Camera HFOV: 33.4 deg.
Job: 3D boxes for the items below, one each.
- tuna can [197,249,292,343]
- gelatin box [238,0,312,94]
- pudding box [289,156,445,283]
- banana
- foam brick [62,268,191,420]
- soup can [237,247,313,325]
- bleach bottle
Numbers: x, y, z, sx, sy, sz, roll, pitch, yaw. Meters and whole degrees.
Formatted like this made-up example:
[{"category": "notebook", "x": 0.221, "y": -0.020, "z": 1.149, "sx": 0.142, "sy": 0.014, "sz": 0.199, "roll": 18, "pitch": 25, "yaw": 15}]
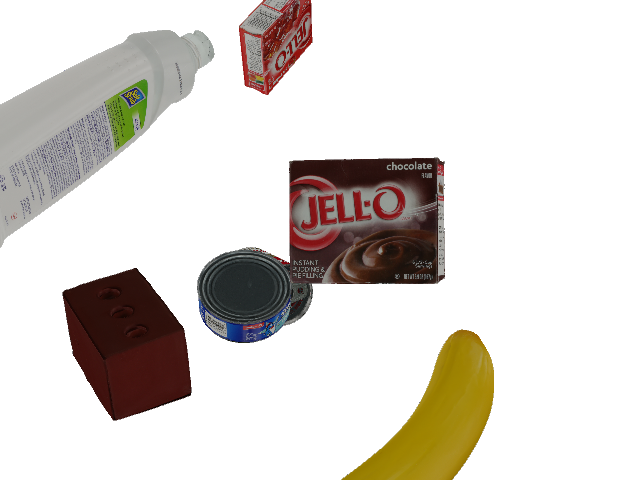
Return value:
[{"category": "tuna can", "x": -0.069, "y": 0.051, "z": 0.973, "sx": 0.086, "sy": 0.086, "sz": 0.034, "roll": 0, "pitch": -42, "yaw": -3}, {"category": "gelatin box", "x": -0.040, "y": -0.193, "z": 1.003, "sx": 0.030, "sy": 0.089, "sz": 0.073, "roll": 24, "pitch": -35, "yaw": 19}, {"category": "pudding box", "x": 0.034, "y": -0.014, "z": 0.776, "sx": 0.113, "sy": 0.090, "sz": 0.039, "roll": 0, "pitch": 2, "yaw": 14}, {"category": "banana", "x": 0.046, "y": 0.106, "z": 0.564, "sx": 0.070, "sy": 0.037, "sz": 0.197, "roll": 19, "pitch": 40, "yaw": 37}, {"category": "foam brick", "x": -0.121, "y": 0.064, "z": 0.662, "sx": 0.052, "sy": 0.051, "sz": 0.078, "roll": -18, "pitch": 37, "yaw": -26}, {"category": "soup can", "x": -0.061, "y": 0.049, "z": 1.190, "sx": 0.068, "sy": 0.068, "sz": 0.102, "roll": 0, "pitch": 11, "yaw": -27}, {"category": "bleach bottle", "x": -0.191, "y": -0.097, "z": 0.874, "sx": 0.250, "sy": 0.068, "sz": 0.103, "roll": -37, "pitch": -26, "yaw": -26}]
